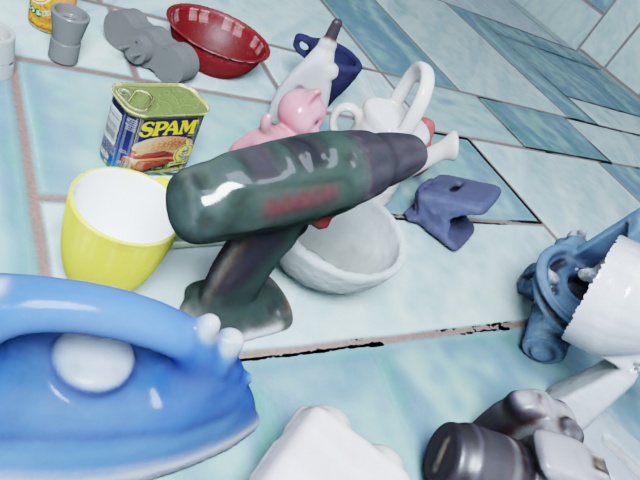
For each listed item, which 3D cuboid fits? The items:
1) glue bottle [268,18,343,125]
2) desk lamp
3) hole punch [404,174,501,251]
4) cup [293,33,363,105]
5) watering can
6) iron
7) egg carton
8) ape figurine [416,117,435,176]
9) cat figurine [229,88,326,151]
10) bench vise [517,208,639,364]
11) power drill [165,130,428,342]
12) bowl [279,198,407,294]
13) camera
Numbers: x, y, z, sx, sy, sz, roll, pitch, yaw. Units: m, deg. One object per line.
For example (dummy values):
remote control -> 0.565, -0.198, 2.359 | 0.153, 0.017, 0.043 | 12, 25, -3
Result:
glue bottle -> -0.010, -0.228, 0.801 | 0.078, 0.173, 0.037 | 22, 37, -13
desk lamp -> 0.318, 0.129, 0.579 | 0.203, 0.213, 0.118 | 44, 37, 17
hole punch -> 0.188, -0.054, 0.808 | 0.101, 0.091, 0.109 | 39, 36, 10
cup -> -0.003, -0.267, 0.919 | 0.118, 0.095, 0.092 | 31, 36, -1
watering can -> 0.103, -0.146, 0.766 | 0.173, 0.194, 0.100 | 4, 43, -32
iron -> -0.138, 0.077, 0.369 | 0.259, 0.141, 0.118 | 11, 40, -26
egg carton -> -0.002, 0.189, 0.397 | 0.107, 0.069, 0.150 | 36, 36, 6
ape figurine -> 0.150, -0.150, 0.894 | 0.078, 0.092, 0.076 | 35, 36, 5
cat figurine -> -0.041, -0.149, 0.730 | 0.067, 0.117, 0.128 | 42, 37, 15
bench vise -> 0.322, 0.022, 0.703 | 0.122, 0.219, 0.207 | 23, 36, -12
power drill -> -0.031, -0.007, 0.490 | 0.230, 0.208, 0.075 | -10, 52, -42
bowl -> 0.006, 0.002, 0.621 | 0.168, 0.074, 0.167 | 20, 37, -16
camera -> 0.166, 0.188, 0.494 | 0.137, 0.100, 0.143 | 23, 36, -11
